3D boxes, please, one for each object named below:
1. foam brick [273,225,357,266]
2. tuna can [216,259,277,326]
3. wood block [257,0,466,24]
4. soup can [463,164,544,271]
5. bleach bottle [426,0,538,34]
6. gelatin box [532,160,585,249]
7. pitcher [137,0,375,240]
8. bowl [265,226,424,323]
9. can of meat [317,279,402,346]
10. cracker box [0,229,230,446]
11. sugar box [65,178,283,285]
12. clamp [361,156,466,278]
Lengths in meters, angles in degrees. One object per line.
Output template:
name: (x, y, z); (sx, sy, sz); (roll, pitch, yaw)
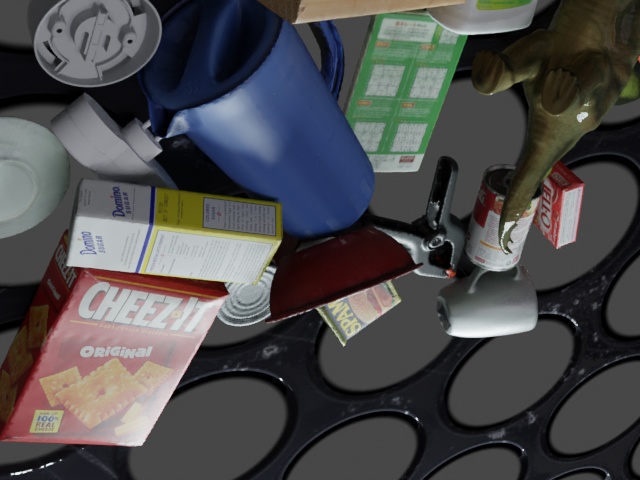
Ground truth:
foam brick: (-0.007, 0.001, 1.100); (0.078, 0.053, 0.051); (2, 125, -34)
tuna can: (-0.077, 0.048, 1.111); (0.086, 0.034, 0.086); (-17, 134, -19)
wood block: (0.036, -0.238, 0.846); (0.205, 0.090, 0.091); (-17, 137, -43)
soup can: (0.204, -0.024, 1.195); (0.068, 0.068, 0.102); (-10, 132, -25)
bleach bottle: (0.167, -0.309, 0.930); (0.102, 0.068, 0.251); (-10, 129, -27)
gelatin box: (0.261, -0.047, 1.205); (0.030, 0.073, 0.089); (-20, 135, -16)
pitcher: (-0.036, -0.110, 0.939); (0.149, 0.145, 0.242); (-21, 143, 15)
bowl: (0.015, 0.027, 1.020); (0.162, 0.055, 0.162); (-20, 179, 0)
can of meat: (0.033, 0.055, 1.169); (0.084, 0.057, 0.102); (-36, 138, -3)
cracker box: (-0.210, 0.106, 1.052); (0.163, 0.072, 0.214); (12, 119, -39)
sugar box: (-0.129, -0.006, 0.934); (0.176, 0.048, 0.093); (9, 148, -14)
clamp: (0.109, -0.006, 1.173); (0.120, 0.039, 0.171); (-26, 136, -6)
